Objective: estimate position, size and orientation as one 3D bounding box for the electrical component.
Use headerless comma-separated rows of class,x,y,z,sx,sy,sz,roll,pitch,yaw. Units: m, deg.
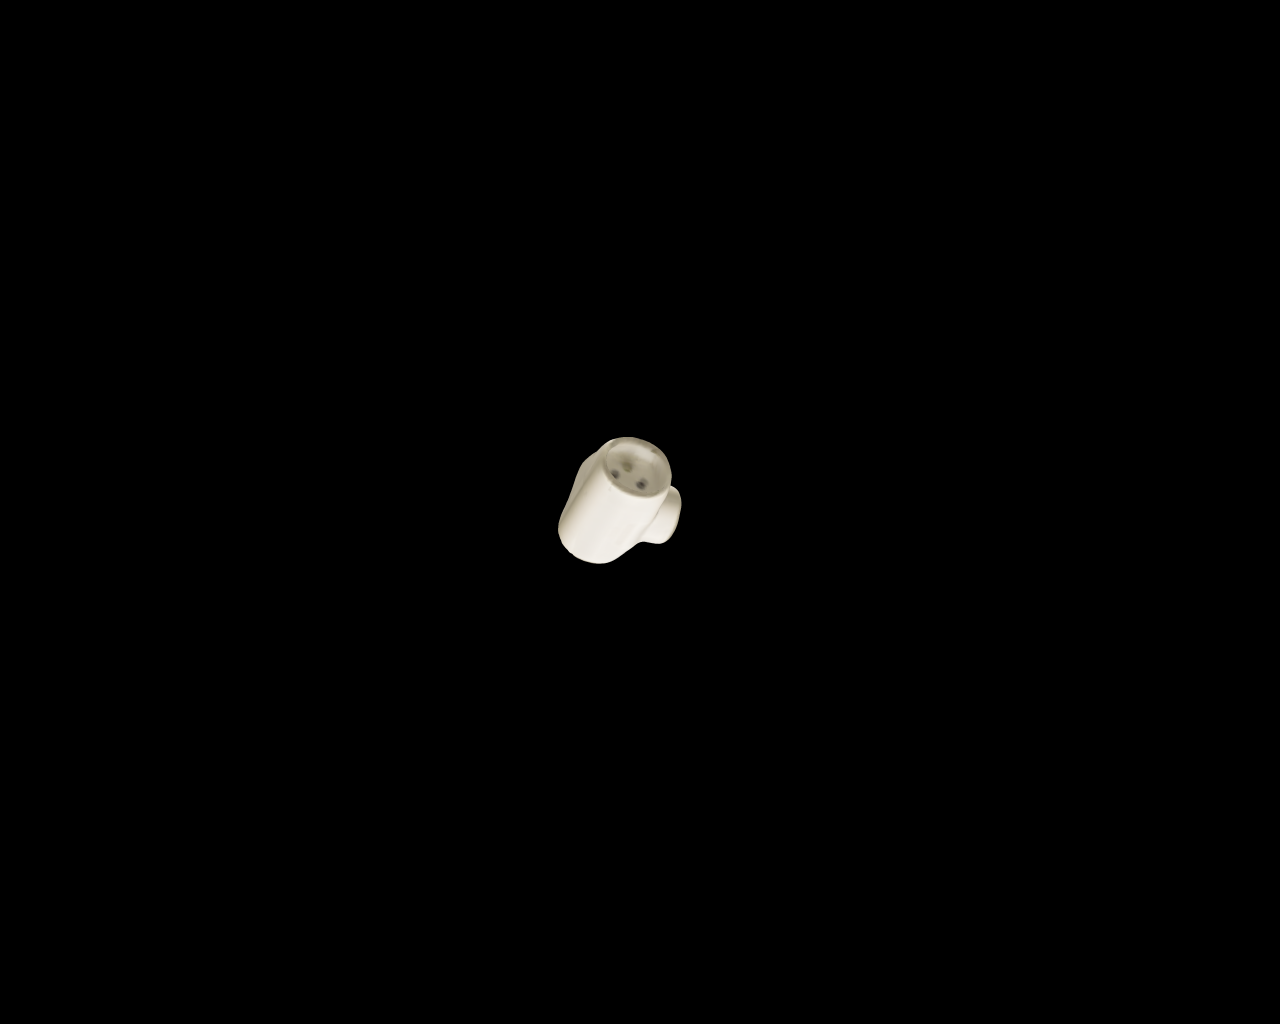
electrical component,0.001,-0.003,0.650,0.079,0.043,0.077,13,-38,-18
